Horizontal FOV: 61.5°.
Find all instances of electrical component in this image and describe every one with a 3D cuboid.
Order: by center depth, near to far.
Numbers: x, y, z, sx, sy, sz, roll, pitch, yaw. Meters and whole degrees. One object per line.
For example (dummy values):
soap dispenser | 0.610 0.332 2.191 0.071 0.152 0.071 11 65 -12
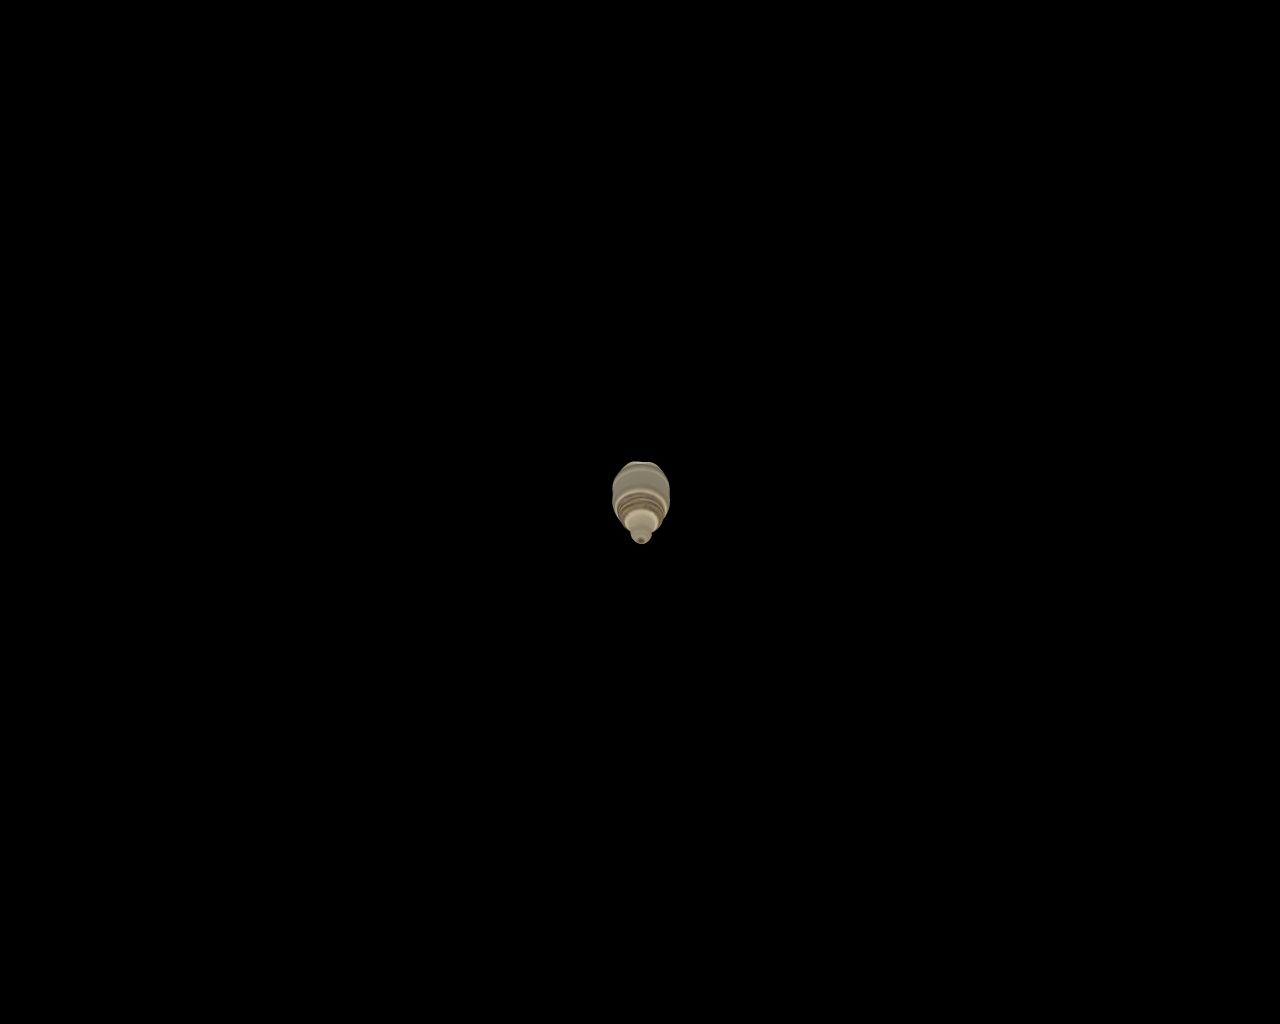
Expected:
electrical component | 0.001 -0.003 0.650 0.035 0.035 0.061 0 41 0
